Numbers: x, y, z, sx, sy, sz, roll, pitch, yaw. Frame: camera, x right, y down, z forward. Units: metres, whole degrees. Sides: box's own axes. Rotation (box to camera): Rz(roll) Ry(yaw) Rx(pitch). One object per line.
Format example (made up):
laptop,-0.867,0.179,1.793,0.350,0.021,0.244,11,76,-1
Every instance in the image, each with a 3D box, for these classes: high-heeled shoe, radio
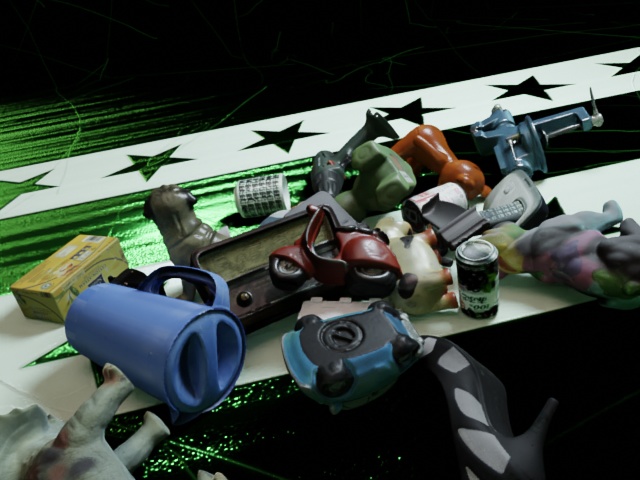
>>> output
high-heeled shoe,0.146,0.197,0.585,0.145,0.086,0.249,-53,26,-11
radio,-0.065,0.047,0.798,0.230,0.073,0.131,-22,75,-20

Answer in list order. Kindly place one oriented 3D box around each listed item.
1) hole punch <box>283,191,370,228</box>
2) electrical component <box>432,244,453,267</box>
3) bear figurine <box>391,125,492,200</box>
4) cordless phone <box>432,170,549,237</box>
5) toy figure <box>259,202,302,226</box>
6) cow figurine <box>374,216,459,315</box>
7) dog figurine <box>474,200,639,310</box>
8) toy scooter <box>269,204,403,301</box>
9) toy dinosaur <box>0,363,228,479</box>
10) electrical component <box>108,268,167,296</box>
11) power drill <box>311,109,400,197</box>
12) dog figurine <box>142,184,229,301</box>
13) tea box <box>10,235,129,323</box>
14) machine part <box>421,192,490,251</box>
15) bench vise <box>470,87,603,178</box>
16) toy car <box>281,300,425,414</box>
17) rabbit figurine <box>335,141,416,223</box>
hole punch,-0.002,-0.003,0.928,0.142,0.092,0.116,-34,73,-35
electrical component,0.183,0.019,0.888,0.094,0.021,0.063,17,39,37
bear figurine,0.237,-0.133,1.066,0.120,0.132,0.196,7,45,-48
cordless phone,0.279,-0.044,0.915,0.184,0.088,0.147,-11,30,9
toy figure,-0.047,-0.036,1.009,0.154,0.057,0.064,-30,54,-34
cow figurine,0.122,0.035,0.818,0.127,0.085,0.195,-16,38,4
dog figurine,0.325,0.030,0.757,0.219,0.108,0.192,-11,33,6
toy scooter,0.024,0.010,0.750,0.184,0.075,0.135,5,56,2
toy dinosaur,-0.200,0.261,0.507,0.405,0.131,0.192,26,57,38
electrical component,-0.299,0.085,0.857,0.119,0.074,0.048,8,34,19
power drill,0.066,-0.170,1.120,0.207,0.086,0.232,-48,20,10
dog figurine,-0.175,0.002,0.849,0.172,0.190,0.121,-7,31,1
tea box,-0.429,0.063,0.933,0.098,0.068,0.170,5,34,23
machine part,0.204,-0.030,0.851,0.084,0.039,0.139,-41,26,4
bench vise,0.443,-0.219,1.103,0.241,0.128,0.224,-18,35,20
toy car,0.039,0.144,0.637,0.162,0.102,0.109,-15,37,-15
rabbit figurine,0.082,-0.091,0.993,0.170,0.121,0.159,-39,-4,24
